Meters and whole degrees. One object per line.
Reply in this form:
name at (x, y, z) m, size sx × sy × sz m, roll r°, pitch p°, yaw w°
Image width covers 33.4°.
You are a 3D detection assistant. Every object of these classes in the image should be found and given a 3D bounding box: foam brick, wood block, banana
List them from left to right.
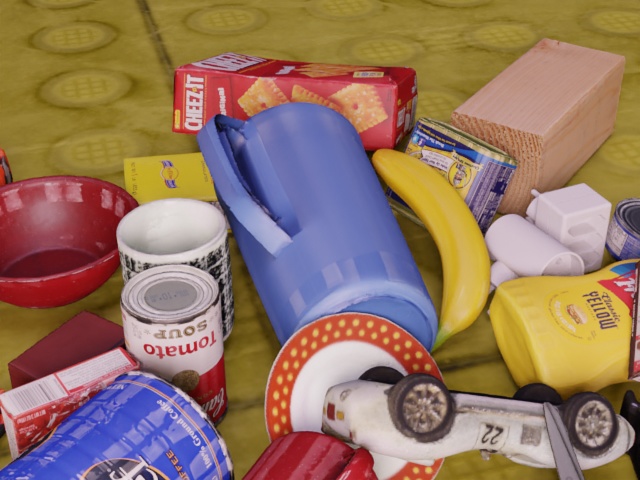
foam brick at (-0.171, 0.096, 0.749) m, size 0.051 × 0.053 × 0.078 m, roll 19°, pitch 37°, yaw 28°
banana at (0.094, -0.004, 0.851) m, size 0.069 × 0.037 × 0.198 m, roll -7°, pitch 53°, yaw -6°
wood block at (0.209, -0.111, 1.027) m, size 0.091 × 0.090 × 0.205 m, roll 19°, pitch 37°, yaw 27°

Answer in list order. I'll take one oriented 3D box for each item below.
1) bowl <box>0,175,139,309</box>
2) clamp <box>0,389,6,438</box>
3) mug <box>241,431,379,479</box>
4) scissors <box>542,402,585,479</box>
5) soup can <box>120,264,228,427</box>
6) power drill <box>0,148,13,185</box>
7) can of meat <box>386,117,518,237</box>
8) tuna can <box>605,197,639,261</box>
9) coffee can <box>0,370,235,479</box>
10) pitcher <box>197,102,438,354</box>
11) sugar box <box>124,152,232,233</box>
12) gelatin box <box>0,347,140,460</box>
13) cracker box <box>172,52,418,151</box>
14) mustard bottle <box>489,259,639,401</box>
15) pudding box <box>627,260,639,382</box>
bowl at (-0.226, 0.009, 0.883) m, size 0.162 × 0.055 × 0.162 m, roll -1°, pitch 33°, yaw 0°
clamp at (-0.278, 0.146, 0.686) m, size 0.171 × 0.039 × 0.120 m, roll -19°, pitch 37°, yaw -26°
mug at (-0.008, 0.155, 0.601) m, size 0.093 × 0.117 × 0.081 m, roll 39°, pitch 36°, yaw 4°
scissors at (0.171, 0.180, 0.575) m, size 0.096 × 0.016 × 0.201 m, roll 2°, pitch 55°, yaw 6°
soup can at (-0.099, 0.076, 0.731) m, size 0.068 × 0.102 × 0.068 m, roll 0°, pitch 33°, yaw 0°
power drill at (-0.379, -0.028, 0.946) m, size 0.184 × 0.057 × 0.187 m, roll 15°, pitch 39°, yaw 16°
can of meat at (0.112, -0.051, 0.923) m, size 0.057 × 0.084 × 0.102 m, roll 8°, pitch 19°, yaw -48°
tuna can at (0.281, 0.001, 0.885) m, size 0.086 × 0.034 × 0.086 m, roll 10°, pitch 31°, yaw -6°
coffee can at (-0.132, 0.155, 0.609) m, size 0.103 × 0.103 × 0.140 m, roll 20°, pitch 38°, yaw 29°
pitcher at (-0.005, 0.001, 0.816) m, size 0.149 × 0.145 × 0.243 m, roll -8°, pitch 36°, yaw -12°
sugar box at (-0.087, -0.045, 0.972) m, size 0.176 × 0.048 × 0.093 m, roll -8°, pitch 33°, yaw -9°
gelatin box at (-0.157, 0.119, 0.693) m, size 0.089 × 0.073 × 0.030 m, roll -21°, pitch 38°, yaw -29°
cracker box at (-0.018, -0.140, 1.055) m, size 0.214 × 0.072 × 0.164 m, roll 7°, pitch 15°, yaw 11°
mustard bottle at (0.229, 0.060, 0.784) m, size 0.191 × 0.058 × 0.096 m, roll -9°, pitch 50°, yaw -15°
pudding box at (0.272, 0.063, 0.736) m, size 0.113 × 0.039 × 0.090 m, roll 12°, pitch 71°, yaw -8°
